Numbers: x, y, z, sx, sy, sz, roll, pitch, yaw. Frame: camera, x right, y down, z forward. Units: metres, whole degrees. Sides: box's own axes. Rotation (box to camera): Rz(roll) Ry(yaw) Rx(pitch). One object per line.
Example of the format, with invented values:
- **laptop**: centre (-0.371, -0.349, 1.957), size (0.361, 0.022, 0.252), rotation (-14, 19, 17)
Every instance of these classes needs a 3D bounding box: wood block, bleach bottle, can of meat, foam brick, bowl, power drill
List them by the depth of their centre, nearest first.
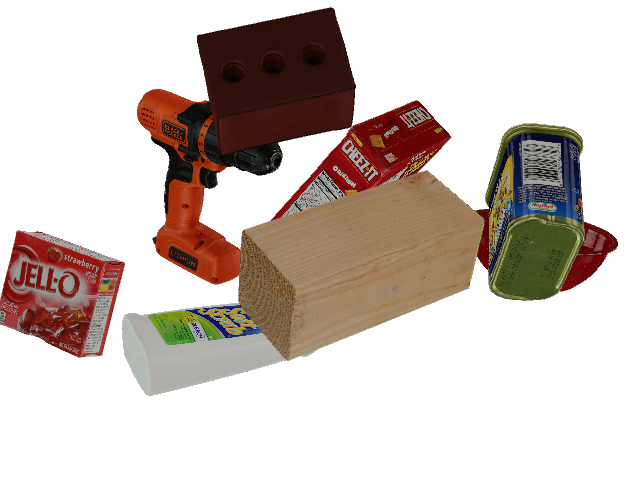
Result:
- **foam brick**: centre (-0.025, -0.087, 0.587), size (0.078, 0.053, 0.051), rotation (-13, -17, -4)
- **can of meat**: centre (0.151, -0.017, 0.753), size (0.057, 0.084, 0.102), rotation (7, -36, 1)
- **wood block**: centre (0.036, 0.019, 0.977), size (0.205, 0.090, 0.091), rotation (-19, 45, -29)
- **power drill**: centre (-0.114, -0.052, 1.109), size (0.185, 0.188, 0.057), rotation (27, 37, 34)
- **bowl**: centre (0.227, 0.013, 1.126), size (0.162, 0.055, 0.162), rotation (6, 17, -2)
- **bleach bottle**: centre (-0.092, 0.107, 1.221), size (0.250, 0.068, 0.103), rotation (-10, 33, -23)

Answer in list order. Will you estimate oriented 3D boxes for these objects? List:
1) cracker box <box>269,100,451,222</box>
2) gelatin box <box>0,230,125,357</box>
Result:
- **cracker box**: centre (0.034, -0.060, 1.257), size (0.214, 0.072, 0.163), rotation (-47, -10, 35)
- **gelatin box**: centre (-0.195, 0.039, 0.793), size (0.089, 0.073, 0.030), rotation (18, 6, 26)
